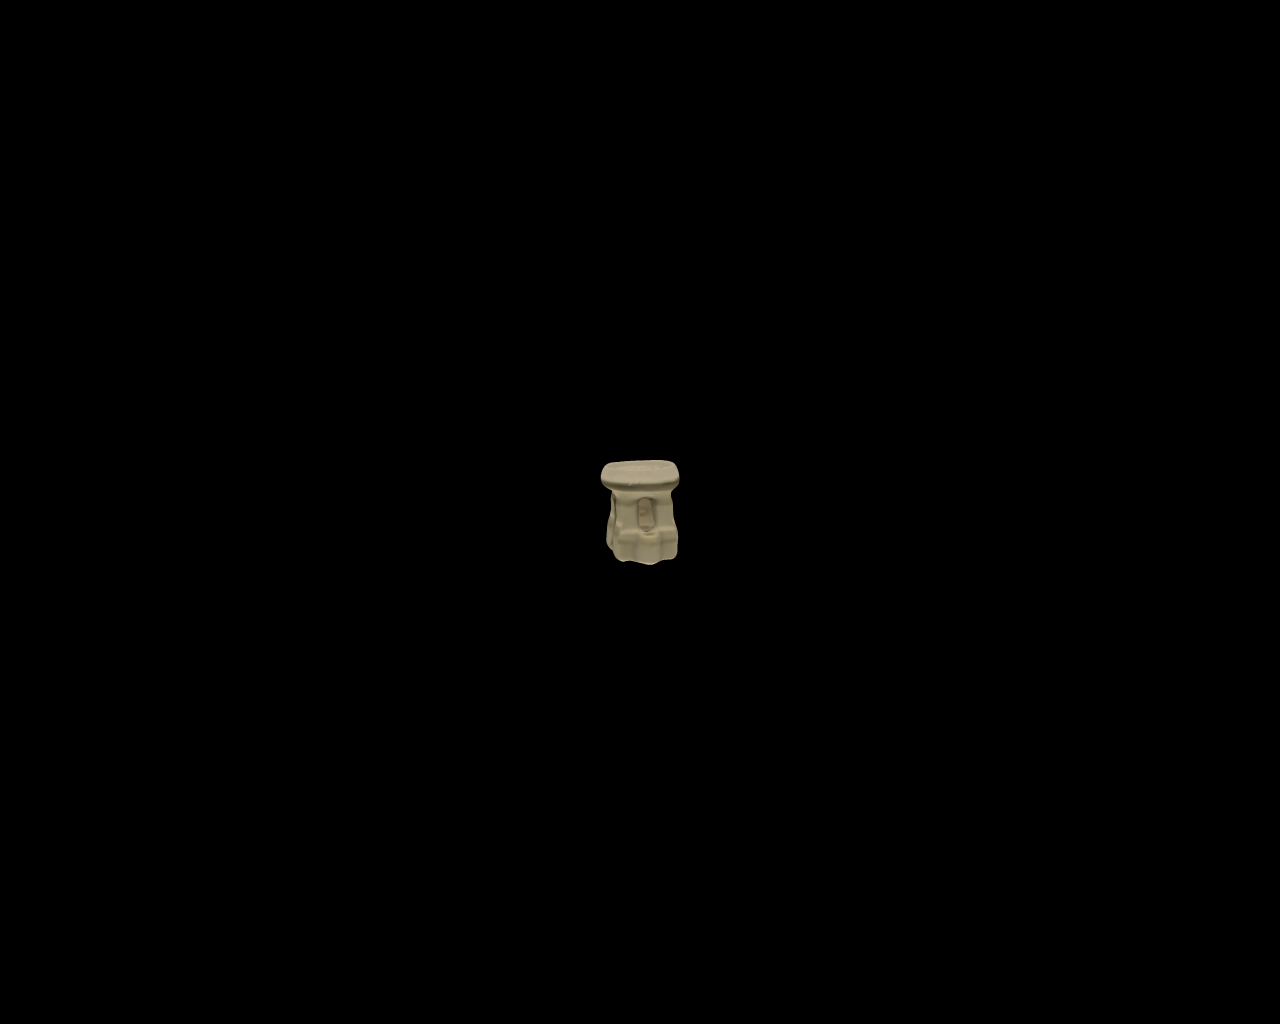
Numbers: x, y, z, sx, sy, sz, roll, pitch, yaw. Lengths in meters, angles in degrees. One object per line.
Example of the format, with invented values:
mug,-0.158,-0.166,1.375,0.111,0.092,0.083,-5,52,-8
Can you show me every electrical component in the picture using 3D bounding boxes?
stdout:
electrical component,0.001,-0.003,0.650,0.048,0.055,0.066,-2,12,-11
